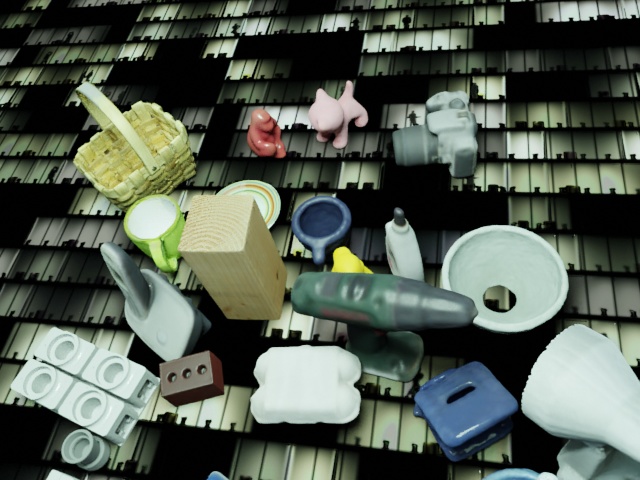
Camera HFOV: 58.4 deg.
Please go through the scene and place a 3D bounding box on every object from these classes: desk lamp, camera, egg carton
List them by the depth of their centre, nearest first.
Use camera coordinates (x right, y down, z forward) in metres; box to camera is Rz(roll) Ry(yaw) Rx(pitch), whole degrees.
[{"bbox_3d":[0.320,0.211,0.617,0.118,0.214,0.202,-41,59,-15],"label":"desk lamp"},{"bbox_3d":[-0.018,0.199,0.781,0.150,0.069,0.107,-4,57,9],"label":"egg carton"},{"bbox_3d":[0.191,-0.182,0.970,0.136,0.101,0.143,-7,56,7],"label":"camera"}]

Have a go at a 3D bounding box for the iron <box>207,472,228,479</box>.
[{"bbox_3d":[-0.113,0.375,0.641,0.118,0.142,0.258,-21,56,-3],"label":"iron"}]

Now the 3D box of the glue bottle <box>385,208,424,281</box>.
[{"bbox_3d":[0.117,0.006,0.817,0.037,0.173,0.078,-23,56,-4],"label":"glue bottle"}]

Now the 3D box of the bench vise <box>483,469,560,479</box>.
[{"bbox_3d":[0.208,0.320,0.564,0.121,0.220,0.207,0,57,12],"label":"bench vise"}]

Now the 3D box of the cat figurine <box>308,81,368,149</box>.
[{"bbox_3d":[0.026,-0.229,1.024,0.067,0.118,0.128,27,66,26],"label":"cat figurine"}]

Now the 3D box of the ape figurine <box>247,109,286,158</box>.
[{"bbox_3d":[-0.101,-0.200,1.046,0.076,0.092,0.078,14,61,20],"label":"ape figurine"}]

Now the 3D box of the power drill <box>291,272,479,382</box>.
[{"bbox_3d":[0.083,0.107,0.736,0.229,0.209,0.076,10,60,17],"label":"power drill"}]

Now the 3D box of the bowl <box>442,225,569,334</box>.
[{"bbox_3d":[0.256,0.066,0.810,0.167,0.075,0.167,-5,56,8],"label":"bowl"}]

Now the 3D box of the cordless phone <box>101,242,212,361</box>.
[{"bbox_3d":[-0.248,0.088,0.831,0.147,0.185,0.094,31,68,27],"label":"cordless phone"}]

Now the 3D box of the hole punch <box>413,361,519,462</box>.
[{"bbox_3d":[0.179,0.209,0.721,0.109,0.091,0.101,-27,56,-7],"label":"hole punch"}]

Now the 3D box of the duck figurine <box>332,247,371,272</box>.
[{"bbox_3d":[0.046,0.058,0.851,0.077,0.086,0.104,-19,55,-1],"label":"duck figurine"}]

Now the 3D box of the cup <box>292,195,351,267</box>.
[{"bbox_3d":[0.008,0.003,0.889,0.091,0.095,0.117,-3,57,10],"label":"cup"}]
